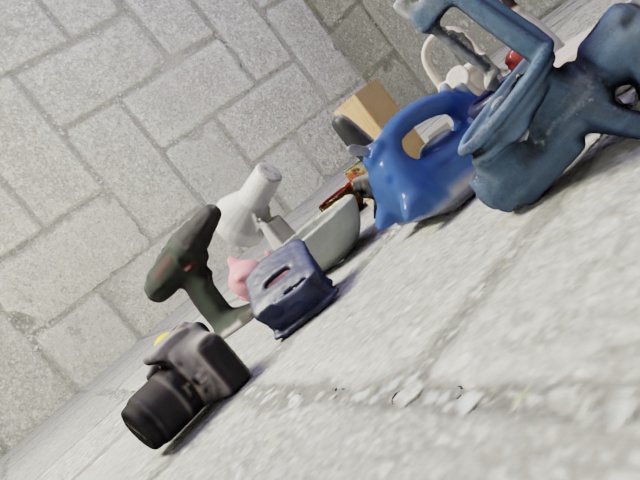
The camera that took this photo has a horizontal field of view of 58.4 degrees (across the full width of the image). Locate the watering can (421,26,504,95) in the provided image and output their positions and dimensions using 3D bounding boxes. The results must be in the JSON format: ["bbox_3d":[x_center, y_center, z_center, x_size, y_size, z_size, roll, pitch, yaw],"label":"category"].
[{"bbox_3d":[0.250,-0.271,0.964,0.101,0.194,0.173,-38,7,5],"label":"watering can"}]

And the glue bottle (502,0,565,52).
[{"bbox_3d":[0.320,-0.296,0.852,0.037,0.173,0.078,-39,7,0],"label":"glue bottle"}]

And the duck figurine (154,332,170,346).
[{"bbox_3d":[-0.236,0.191,0.935,0.104,0.086,0.078,-32,10,42],"label":"duck figurine"}]

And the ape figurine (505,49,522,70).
[{"bbox_3d":[0.347,-0.283,0.966,0.076,0.092,0.078,-34,9,35],"label":"ape figurine"}]

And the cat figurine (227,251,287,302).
[{"bbox_3d":[-0.094,0.061,0.909,0.067,0.118,0.128,-33,9,35],"label":"cat figurine"}]

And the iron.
[{"bbox_3d":[0.156,-0.128,0.743,0.259,0.141,0.118,-41,8,-20],"label":"iron"}]

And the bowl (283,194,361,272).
[{"bbox_3d":[0.009,0.003,0.933,0.167,0.075,0.167,-38,7,6],"label":"bowl"}]

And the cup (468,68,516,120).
[{"bbox_3d":[0.226,-0.137,0.635,0.091,0.095,0.118,-36,8,23],"label":"cup"}]

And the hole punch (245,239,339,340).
[{"bbox_3d":[-0.041,0.061,0.754,0.108,0.091,0.101,-38,7,6],"label":"hole punch"}]

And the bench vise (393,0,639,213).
[{"bbox_3d":[0.180,-0.160,0.498,0.207,0.220,0.121,-38,7,8],"label":"bench vise"}]

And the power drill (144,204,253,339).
[{"bbox_3d":[-0.207,0.072,1.045,0.229,0.208,0.076,-36,8,23],"label":"power drill"}]

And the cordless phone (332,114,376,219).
[{"bbox_3d":[0.082,-0.128,0.941,0.094,0.185,0.147,-40,7,-9],"label":"cordless phone"}]

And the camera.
[{"bbox_3d":[-0.179,0.174,0.691,0.137,0.101,0.143,-44,9,-36],"label":"camera"}]

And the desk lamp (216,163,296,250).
[{"bbox_3d":[-0.096,-0.040,1.178,0.203,0.213,0.118,-34,9,33],"label":"desk lamp"}]

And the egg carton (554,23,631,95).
[{"bbox_3d":[0.328,-0.210,0.683,0.107,0.069,0.150,-32,10,42],"label":"egg carton"}]
